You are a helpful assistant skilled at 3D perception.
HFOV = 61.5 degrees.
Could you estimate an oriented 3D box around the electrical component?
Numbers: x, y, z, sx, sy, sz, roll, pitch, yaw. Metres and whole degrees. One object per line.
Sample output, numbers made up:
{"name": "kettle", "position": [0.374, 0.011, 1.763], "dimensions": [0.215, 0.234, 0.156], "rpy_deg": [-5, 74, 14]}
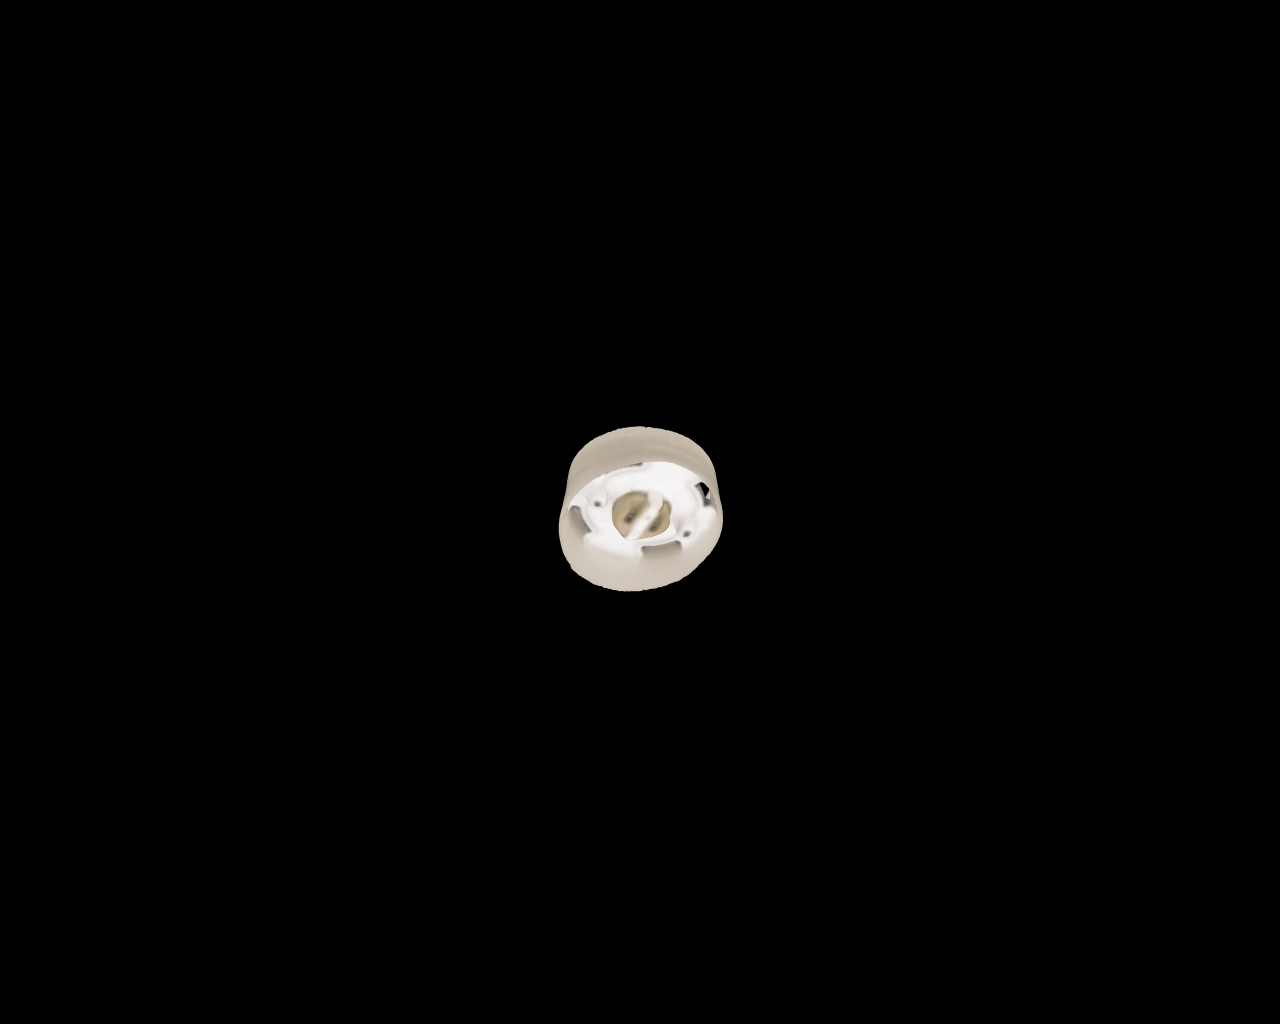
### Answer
{"name": "electrical component", "position": [0.001, -0.003, 0.650], "dimensions": [0.099, 0.064, 0.099], "rpy_deg": [0, -41, 0]}
